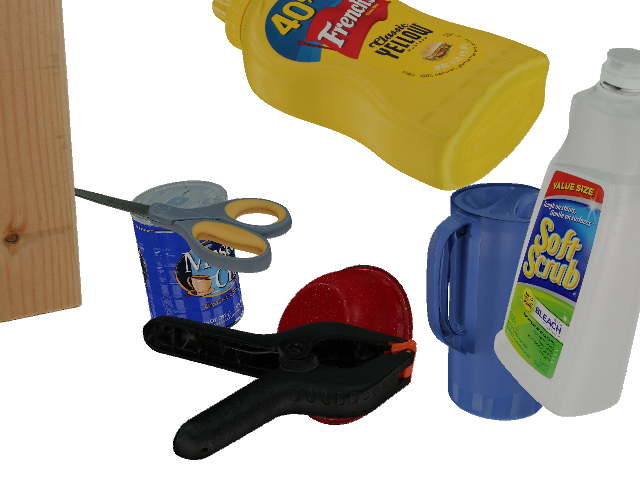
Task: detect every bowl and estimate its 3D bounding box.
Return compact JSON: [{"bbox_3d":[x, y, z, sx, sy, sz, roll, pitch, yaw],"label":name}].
[{"bbox_3d":[0.009,0.092,1.022,0.162,0.162,0.055,0,-19,45],"label":"bowl"}]

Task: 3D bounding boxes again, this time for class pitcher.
[{"bbox_3d":[0.190,0.068,1.147,0.149,0.243,0.145,5,20,9],"label":"pitcher"}]

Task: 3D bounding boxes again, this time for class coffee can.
[{"bbox_3d":[-0.141,0.020,1.139,0.103,0.140,0.103,-5,26,2],"label":"coffee can"}]

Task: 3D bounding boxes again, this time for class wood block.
[{"bbox_3d":[-0.196,-0.063,0.605,0.090,0.206,0.090,-11,27,-27],"label":"wood block"}]

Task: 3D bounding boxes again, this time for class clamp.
[{"bbox_3d":[-0.021,0.086,0.646,0.171,0.039,0.120,-1,37,-9],"label":"clamp"}]

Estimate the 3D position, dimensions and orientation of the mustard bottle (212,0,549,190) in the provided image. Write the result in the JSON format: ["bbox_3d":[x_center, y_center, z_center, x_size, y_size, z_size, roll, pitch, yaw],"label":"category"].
[{"bbox_3d":[0.017,-0.097,0.568,0.192,0.058,0.096,29,53,29],"label":"mustard bottle"}]

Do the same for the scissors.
[{"bbox_3d":[-0.108,-0.026,0.858,0.202,0.016,0.096,26,41,32],"label":"scissors"}]

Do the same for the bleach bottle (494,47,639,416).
[{"bbox_3d":[0.178,-0.008,0.714,0.068,0.251,0.103,-9,33,-20],"label":"bleach bottle"}]
